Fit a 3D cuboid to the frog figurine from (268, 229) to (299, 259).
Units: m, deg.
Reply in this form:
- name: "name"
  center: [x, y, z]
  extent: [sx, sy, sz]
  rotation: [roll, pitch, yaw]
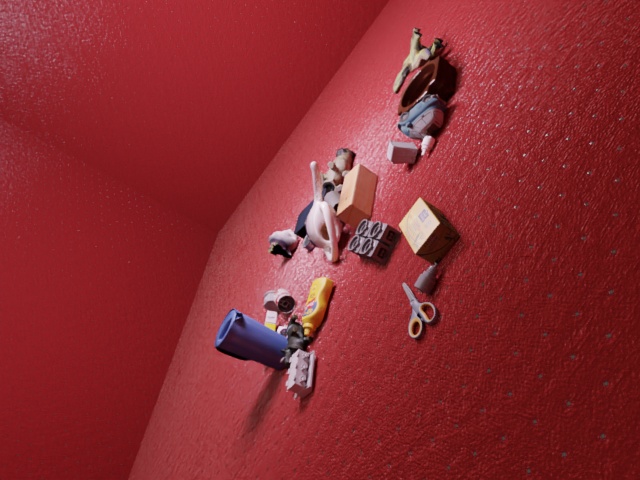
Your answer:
- name: "frog figurine"
  center: [-0.155, -0.007, 2.287]
  extent: [0.137, 0.120, 0.163]
  rotation: [-7, 38, 28]

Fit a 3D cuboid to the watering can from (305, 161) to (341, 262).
- name: "watering can"
  center: [0.006, -0.091, 1.812]
  extent: [0.223, 0.104, 0.349]
  rotation: [153, 105, -77]

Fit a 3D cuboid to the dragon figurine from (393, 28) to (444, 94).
- name: "dragon figurine"
  center: [0.349, -0.647, 1.924]
  extent: [0.238, 0.122, 0.419]
  rotation: [-62, 4, 35]
